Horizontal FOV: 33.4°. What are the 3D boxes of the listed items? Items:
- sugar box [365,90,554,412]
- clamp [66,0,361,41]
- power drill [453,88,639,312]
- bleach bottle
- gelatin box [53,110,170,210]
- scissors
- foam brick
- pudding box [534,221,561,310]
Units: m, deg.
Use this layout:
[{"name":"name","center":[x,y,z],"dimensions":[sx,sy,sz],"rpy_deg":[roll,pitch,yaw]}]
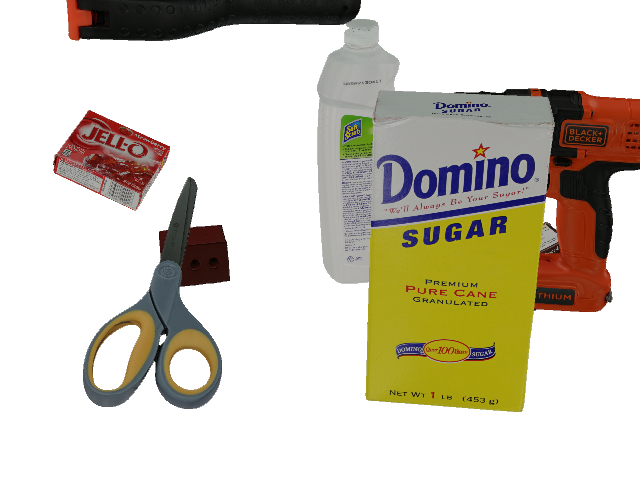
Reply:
[{"name":"sugar box","center":[0.073,0.009,0.586],"dimensions":[0.093,0.176,0.048],"rpy_deg":[3,29,7]},{"name":"clamp","center":[-0.075,-0.150,0.650],"dimensions":[0.171,0.039,0.120],"rpy_deg":[-8,22,-24]},{"name":"power drill","center":[0.181,-0.034,0.881],"dimensions":[0.184,0.188,0.057],"rpy_deg":[5,29,6]},{"name":"bleach bottle","center":[0.048,-0.084,1.011],"dimensions":[0.102,0.251,0.068],"rpy_deg":[-9,29,-13]},{"name":"gelatin box","center":[-0.199,-0.078,1.019],"dimensions":[0.089,0.073,0.030],"rpy_deg":[25,-44,-2]},{"name":"scissors","center":[-0.089,0.037,0.724],"dimensions":[0.096,0.201,0.016],"rpy_deg":[21,-41,8]},{"name":"foam brick","center":[-0.149,0.018,1.251],"dimensions":[0.078,0.053,0.051],"rpy_deg":[-7,27,-8]},{"name":"pudding box","center":[0.200,0.042,1.109],"dimensions":[0.113,0.090,0.039],"rpy_deg":[-27,49,-24]}]
